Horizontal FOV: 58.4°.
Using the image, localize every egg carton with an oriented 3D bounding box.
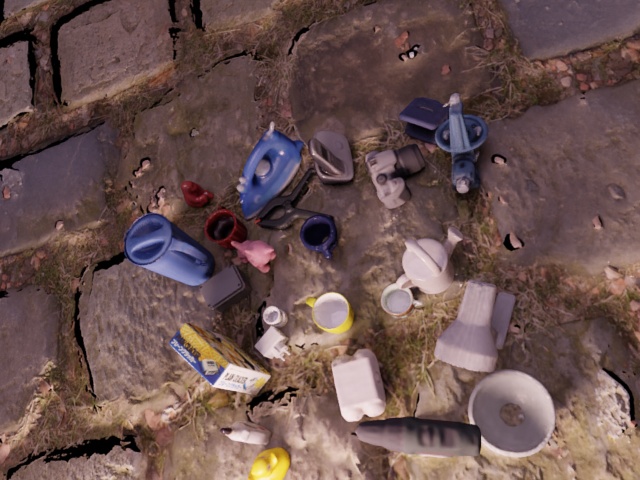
[{"bbox_3d":[0.087,0.323,1.279,0.107,0.069,0.150,-19,66,13],"label":"egg carton"}]

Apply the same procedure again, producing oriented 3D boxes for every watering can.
[{"bbox_3d":[0.237,0.041,1.257,0.100,0.194,0.173,26,81,26],"label":"watering can"}]

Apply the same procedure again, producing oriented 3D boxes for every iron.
[{"bbox_3d":[-0.156,-0.185,1.512,0.118,0.142,0.258,26,81,26],"label":"iron"}]

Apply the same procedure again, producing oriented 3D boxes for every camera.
[{"bbox_3d":[0.190,-0.174,1.405,0.136,0.101,0.143,-24,65,10],"label":"camera"}]

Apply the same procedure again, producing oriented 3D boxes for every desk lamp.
[{"bbox_3d":[0.319,0.173,1.168,0.117,0.214,0.203,13,76,24],"label":"desk lamp"}]

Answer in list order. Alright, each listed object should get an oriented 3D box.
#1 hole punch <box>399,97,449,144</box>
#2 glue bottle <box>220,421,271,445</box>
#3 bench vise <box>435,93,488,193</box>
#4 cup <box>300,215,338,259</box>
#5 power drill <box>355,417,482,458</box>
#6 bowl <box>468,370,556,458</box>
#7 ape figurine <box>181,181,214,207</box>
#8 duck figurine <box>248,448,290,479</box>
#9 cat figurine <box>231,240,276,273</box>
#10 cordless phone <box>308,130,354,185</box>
[{"bbox_3d":[0.263,-0.312,1.435,0.108,0.091,0.101,24,81,26],"label":"hole punch"},{"bbox_3d":[-0.175,0.429,1.277,0.078,0.173,0.037,12,75,24],"label":"glue bottle"},{"bbox_3d":[0.332,-0.222,1.304,0.121,0.220,0.207,-21,65,12],"label":"bench vise"},{"bbox_3d":[0.013,0.005,1.408,0.091,0.095,0.117,-30,64,8],"label":"cup"},{"bbox_3d":[0.204,0.391,1.133,0.229,0.209,0.075,-4,70,19],"label":"power drill"},{"bbox_3d":[0.387,0.350,1.157,0.167,0.075,0.167,-7,69,18],"label":"bowl"},{"bbox_3d":[-0.352,-0.135,1.593,0.076,0.092,0.077,-27,64,9],"label":"ape figurine"},{"bbox_3d":[-0.125,0.510,1.278,0.104,0.086,0.077,-42,63,2],"label":"duck figurine"},{"bbox_3d":[-0.168,0.030,1.451,0.127,0.118,0.067,21,79,25],"label":"cat figurine"},{"bbox_3d":[0.015,-0.230,1.442,0.094,0.185,0.147,-17,66,14],"label":"cordless phone"}]
